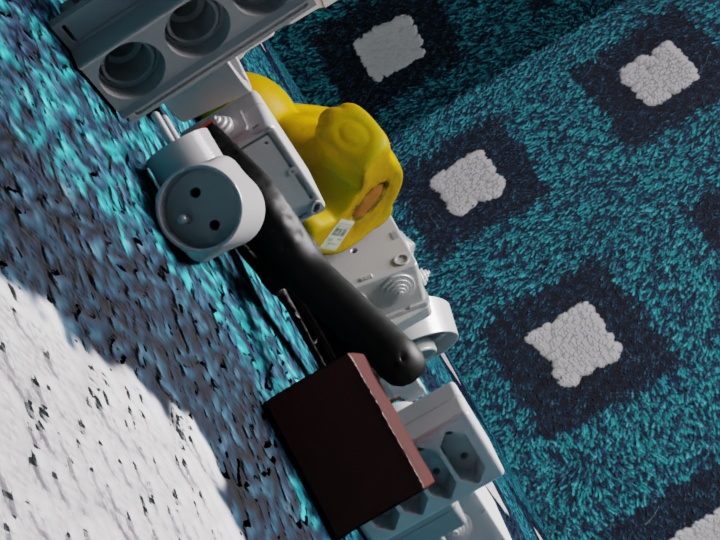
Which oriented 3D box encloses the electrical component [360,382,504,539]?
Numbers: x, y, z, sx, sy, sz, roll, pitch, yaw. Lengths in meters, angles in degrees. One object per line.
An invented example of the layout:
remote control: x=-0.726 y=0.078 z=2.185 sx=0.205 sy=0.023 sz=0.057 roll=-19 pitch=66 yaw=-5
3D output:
electrical component: x=0.027 y=0.099 z=0.607 sx=0.047 sy=0.083 sz=0.075 roll=58 pitch=4 yaw=-22

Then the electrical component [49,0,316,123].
electrical component: x=-0.095 y=-0.144 z=0.575 sx=0.063 sy=0.121 sz=0.078 roll=60 pitch=3 yaw=38

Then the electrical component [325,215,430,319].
electrical component: x=0.000 y=0.000 z=0.896 sx=0.099 sy=0.100 sz=0.048 roll=-116 pitch=-173 yaw=-47

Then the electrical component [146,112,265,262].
electrical component: x=-0.085 y=-0.047 z=0.560 sx=0.079 sy=0.043 sz=0.077 roll=60 pitch=4 yaw=-1

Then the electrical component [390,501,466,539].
electrical component: x=0.035 y=0.142 z=0.658 sx=0.076 sy=0.047 sz=0.065 roll=57 pitch=5 yaw=-38

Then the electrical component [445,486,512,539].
electrical component: x=0.077 y=0.187 z=0.841 sx=0.099 sy=0.048 sz=0.099 roll=58 pitch=4 yaw=-24

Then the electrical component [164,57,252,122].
electrical component: x=-0.122 y=-0.145 z=0.680 sx=0.108 sy=0.060 sz=0.108 roll=59 pitch=4 yaw=-7

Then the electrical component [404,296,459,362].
electrical component: x=0.045 y=0.059 z=1.062 sx=0.099 sy=0.099 sz=0.064 roll=50 pitch=17 yaw=-67

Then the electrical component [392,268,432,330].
electrical component: x=0.021 y=0.027 z=0.968 sx=0.061 sy=0.096 sz=0.061 roll=61 pitch=0 yaw=13

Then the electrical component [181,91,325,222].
electrical component: x=-0.076 y=-0.073 z=0.722 sx=0.096 sy=0.062 sz=0.061 roll=56 pitch=5 yaw=-41

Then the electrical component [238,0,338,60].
electrical component: x=-0.088 y=-0.230 z=0.813 sx=0.105 sy=0.186 sz=0.060 roll=60 pitch=4 yaw=0

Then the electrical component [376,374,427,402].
electrical component: x=0.006 y=0.072 z=0.747 sx=0.066 sy=0.055 sz=0.048 roll=59 pitch=4 yaw=-12
